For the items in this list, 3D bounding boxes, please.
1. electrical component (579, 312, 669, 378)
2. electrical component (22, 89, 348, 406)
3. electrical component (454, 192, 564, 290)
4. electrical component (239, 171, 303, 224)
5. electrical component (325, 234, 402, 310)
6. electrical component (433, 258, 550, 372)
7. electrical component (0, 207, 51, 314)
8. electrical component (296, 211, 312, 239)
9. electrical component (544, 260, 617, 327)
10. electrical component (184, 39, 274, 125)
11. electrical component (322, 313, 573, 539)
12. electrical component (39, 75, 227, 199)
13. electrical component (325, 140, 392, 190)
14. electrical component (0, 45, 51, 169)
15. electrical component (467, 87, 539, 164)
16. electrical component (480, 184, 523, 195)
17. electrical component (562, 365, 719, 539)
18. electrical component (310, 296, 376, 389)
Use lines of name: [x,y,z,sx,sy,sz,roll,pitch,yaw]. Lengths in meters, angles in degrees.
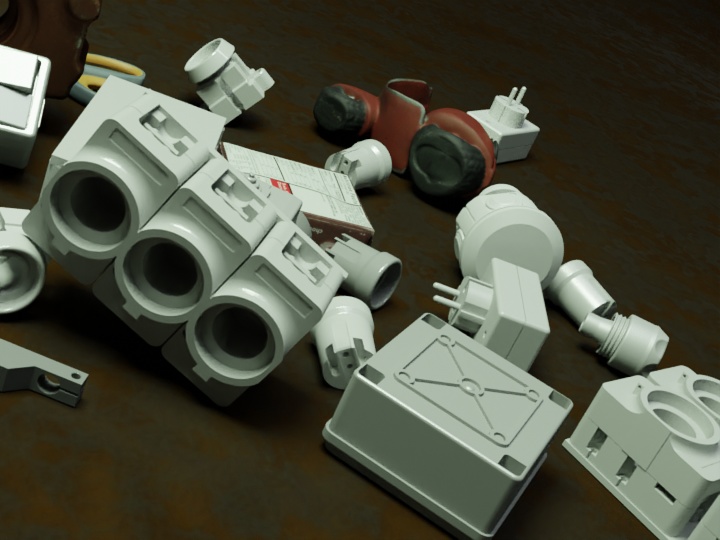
electrical component: [0.197,0.053,0.810,0.062,0.043,0.043,27,27,7]
electrical component: [-0.096,-0.009,0.585,0.150,0.089,0.061,43,27,-8]
electrical component: [0.113,-0.019,0.833,0.080,0.080,0.051,15,23,-17]
electrical component: [-0.072,-0.014,0.653,0.061,0.096,0.061,24,27,0]
electrical component: [0.000,0.000,0.752,0.046,0.040,0.040,30,27,23]
electrical component: [0.087,0.028,0.761,0.076,0.047,0.083,20,27,-7]
electrical component: [-0.202,-0.007,0.595,0.066,0.048,0.055,5,25,-33]
electrical component: [-0.062,-0.017,0.717,0.055,0.055,0.047,25,23,2]
electrical component: [0.176,0.021,0.856,0.040,0.040,0.046,-2,43,-41]
electrical component: [-0.117,-0.163,0.919,0.055,0.066,0.048,50,16,-28]
electrical component: [0.052,0.087,0.616,0.109,0.056,0.109,32,28,15]
electrical component: [-0.150,-0.064,0.719,0.089,0.061,0.150,20,27,-9]
electrical component: [-0.002,-0.086,0.905,0.040,0.040,0.046,37,36,23]
electrical component: [-0.256,-0.114,0.700,0.096,0.061,0.061,13,67,-20]
electrical component: [0.149,-0.154,1.109,0.047,0.075,0.083,38,30,25]
electrical component: [0.123,-0.041,0.918,0.066,0.048,0.055,16,35,-15]
electrical component: [0.234,0.139,0.665,0.105,0.060,0.186,-4,38,-43]
electrical component: [-0.009,0.045,0.662,0.040,0.040,0.046,13,34,-20]
